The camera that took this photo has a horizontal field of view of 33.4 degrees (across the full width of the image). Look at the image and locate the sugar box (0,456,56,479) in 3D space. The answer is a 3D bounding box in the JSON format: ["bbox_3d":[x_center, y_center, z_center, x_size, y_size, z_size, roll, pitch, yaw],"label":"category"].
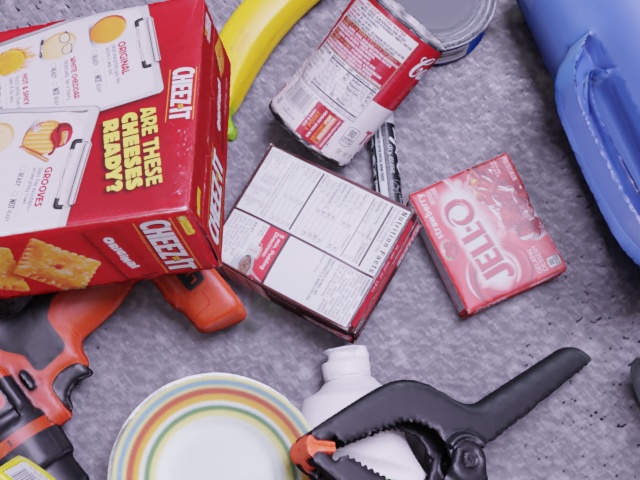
[{"bbox_3d":[-0.193,0.222,0.617,0.093,0.048,0.176,37,96,7],"label":"sugar box"}]

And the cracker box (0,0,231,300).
[{"bbox_3d":[-0.165,-0.051,0.647,0.214,0.072,0.164,-8,56,11],"label":"cracker box"}]

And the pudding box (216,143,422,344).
[{"bbox_3d":[-0.005,0.001,0.687,0.114,0.039,0.090,27,77,17],"label":"pudding box"}]

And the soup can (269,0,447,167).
[{"bbox_3d":[0.023,-0.106,0.689,0.068,0.068,0.102,43,106,8],"label":"soup can"}]

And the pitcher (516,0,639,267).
[{"bbox_3d":[0.212,-0.090,0.672,0.145,0.149,0.243,-26,76,6],"label":"pitcher"}]

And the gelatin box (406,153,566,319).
[{"bbox_3d":[0.109,-0.003,0.704,0.073,0.030,0.089,-24,78,-6],"label":"gelatin box"}]

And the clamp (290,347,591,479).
[{"bbox_3d":[0.086,0.142,0.626,0.209,0.036,0.164,3,66,-23],"label":"clamp"}]

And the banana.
[{"bbox_3d":[-0.024,-0.150,0.724,0.070,0.037,0.197,29,77,28],"label":"banana"}]

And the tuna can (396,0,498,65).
[{"bbox_3d":[0.078,-0.165,0.737,0.086,0.034,0.086,0,78,0],"label":"tuna can"}]

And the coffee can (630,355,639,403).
[{"bbox_3d":[0.279,0.080,0.651,0.140,0.103,0.103,-30,80,-7],"label":"coffee can"}]

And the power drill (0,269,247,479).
[{"bbox_3d":[-0.141,0.075,0.670,0.187,0.057,0.184,-37,84,-9],"label":"power drill"}]

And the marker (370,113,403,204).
[{"bbox_3d":[0.044,-0.059,0.721,0.020,0.020,0.121,-5,78,-2],"label":"marker"}]

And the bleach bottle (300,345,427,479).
[{"bbox_3d":[0.042,0.188,0.646,0.102,0.068,0.251,-6,74,-9],"label":"bleach bottle"}]
